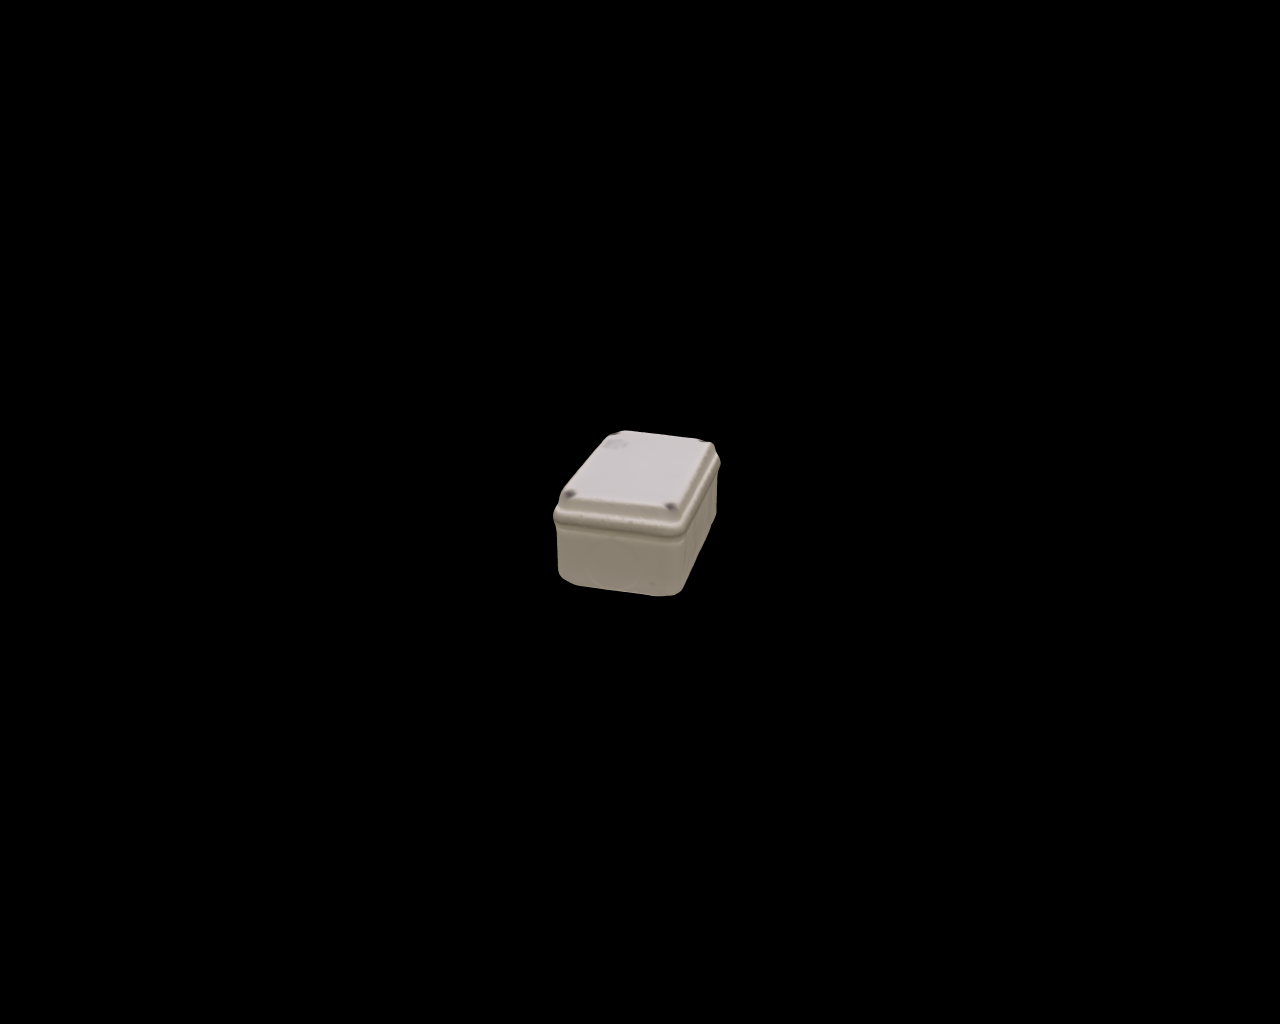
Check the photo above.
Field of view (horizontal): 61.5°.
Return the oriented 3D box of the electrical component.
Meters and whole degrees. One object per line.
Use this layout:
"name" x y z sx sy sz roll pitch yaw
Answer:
"electrical component" 0.001 -0.003 0.650 0.078 0.057 0.113 7 27 14
